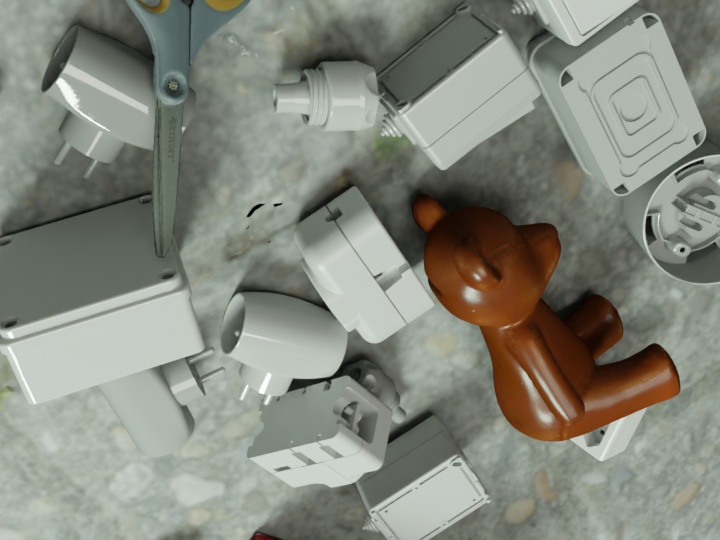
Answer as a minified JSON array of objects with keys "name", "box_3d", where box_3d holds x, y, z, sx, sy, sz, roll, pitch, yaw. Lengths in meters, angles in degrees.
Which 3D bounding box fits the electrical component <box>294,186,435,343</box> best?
[{"name":"electrical component","box_3d":[0.000,0.000,0.723,0.059,0.053,0.095,-34,124,2]}]

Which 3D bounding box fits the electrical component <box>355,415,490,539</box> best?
[{"name":"electrical component","box_3d":[0.039,0.167,0.830,0.096,0.061,0.061,-33,125,1]}]

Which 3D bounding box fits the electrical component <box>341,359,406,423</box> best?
[{"name":"electrical component","box_3d":[0.013,0.094,0.795,0.035,0.035,0.061,-41,126,7]}]

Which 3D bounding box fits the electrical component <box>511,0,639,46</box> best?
[{"name":"electrical component","box_3d":[0.136,-0.185,0.659,0.096,0.061,0.061,-37,124,4]}]

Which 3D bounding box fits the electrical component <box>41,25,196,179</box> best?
[{"name":"electrical component","box_3d":[-0.149,-0.089,0.625,0.077,0.044,0.079,27,108,-30]}]

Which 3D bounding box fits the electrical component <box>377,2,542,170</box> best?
[{"name":"electrical component","box_3d":[0.056,-0.109,0.675,0.096,0.061,0.061,-38,124,5]}]

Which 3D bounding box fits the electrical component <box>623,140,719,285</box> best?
[{"name":"electrical component","box_3d":[0.244,-0.043,0.777,0.099,0.064,0.099,-9,121,-15]}]

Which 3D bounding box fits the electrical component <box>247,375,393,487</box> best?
[{"name":"electrical component","box_3d":[-0.026,0.118,0.763,0.089,0.050,0.056,-20,133,37]}]

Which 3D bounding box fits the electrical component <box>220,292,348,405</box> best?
[{"name":"electrical component","box_3d":[-0.059,0.060,0.744,0.077,0.043,0.079,15,114,-26]}]

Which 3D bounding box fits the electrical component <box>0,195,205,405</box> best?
[{"name":"electrical component","box_3d":[-0.158,0.015,0.645,0.109,0.108,0.056,-17,126,-9]}]

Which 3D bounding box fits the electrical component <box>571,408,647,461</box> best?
[{"name":"electrical component","box_3d":[0.192,0.106,0.851,0.077,0.066,0.047,-9,126,-49]}]

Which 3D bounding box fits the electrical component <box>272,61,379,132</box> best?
[{"name":"electrical component","box_3d":[-0.022,-0.106,0.661,0.062,0.043,0.043,-4,120,-15]}]

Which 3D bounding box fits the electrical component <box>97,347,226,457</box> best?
[{"name":"electrical component","box_3d":[-0.131,0.077,0.729,0.079,0.043,0.077,-25,124,-4]}]

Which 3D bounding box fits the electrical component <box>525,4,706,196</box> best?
[{"name":"electrical component","box_3d":[0.168,-0.117,0.712,0.078,0.057,0.113,-34,124,3]}]
